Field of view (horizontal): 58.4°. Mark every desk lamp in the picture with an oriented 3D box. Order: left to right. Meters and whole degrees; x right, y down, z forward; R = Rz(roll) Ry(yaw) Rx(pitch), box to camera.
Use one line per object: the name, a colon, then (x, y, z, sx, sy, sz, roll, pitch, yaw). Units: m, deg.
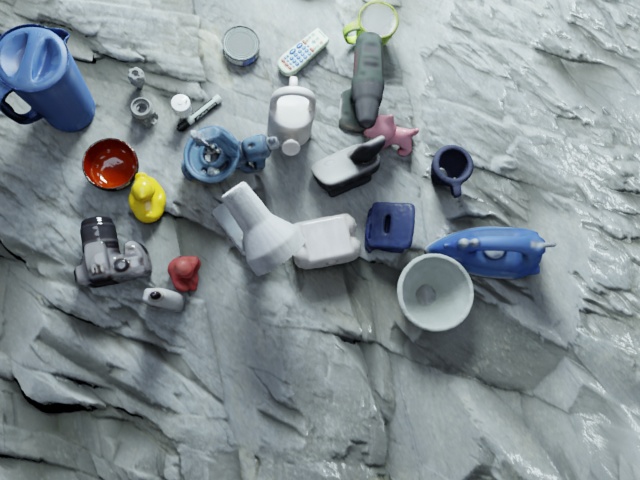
desk lamp: (-0.131, -0.025, 1.148, 0.118, 0.213, 0.203, -37, 85, -12)

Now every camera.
camera: (-0.428, 0.019, 1.161, 0.143, 0.100, 0.137, -12, 81, -9)

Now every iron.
iron: (0.369, 0.017, 1.239, 0.258, 0.141, 0.119, 2, 79, -7)

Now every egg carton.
egg carton: (0.011, 0.004, 1.234, 0.150, 0.069, 0.107, -12, 81, -9)

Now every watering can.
watering can: (-0.057, -0.266, 1.214, 0.101, 0.194, 0.173, -19, 82, -10)

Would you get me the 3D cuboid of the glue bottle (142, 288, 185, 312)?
glue bottle: (-0.312, 0.114, 1.120, 0.078, 0.173, 0.037, 8, 78, -5)

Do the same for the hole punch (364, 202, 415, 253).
hole punch: (0.150, -0.027, 1.246, 0.101, 0.091, 0.109, 8, 78, -5)

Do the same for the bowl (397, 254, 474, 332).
bowl: (0.241, 0.116, 1.238, 0.167, 0.074, 0.167, 1, 79, -7)

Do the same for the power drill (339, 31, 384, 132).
power drill: (0.093, -0.315, 1.235, 0.075, 0.208, 0.230, 5, 78, -6)

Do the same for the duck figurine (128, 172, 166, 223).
duck figurine: (-0.366, -0.092, 1.198, 0.077, 0.086, 0.104, -8, 80, -8)

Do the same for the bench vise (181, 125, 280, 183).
bench vise: (-0.191, -0.199, 1.172, 0.207, 0.219, 0.121, -31, 84, -11)

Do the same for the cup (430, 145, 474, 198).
cup: (0.288, -0.144, 1.284, 0.092, 0.095, 0.118, -7, 80, -8)

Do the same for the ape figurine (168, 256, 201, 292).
ape figurine: (-0.278, 0.063, 1.175, 0.076, 0.092, 0.078, 42, 77, 2)

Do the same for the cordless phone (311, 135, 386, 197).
cordless phone: (0.063, -0.171, 1.215, 0.148, 0.185, 0.094, -29, 83, -11)

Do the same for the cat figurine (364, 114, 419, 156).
cat figurine: (0.157, -0.242, 1.275, 0.128, 0.117, 0.067, 6, 78, -6)
